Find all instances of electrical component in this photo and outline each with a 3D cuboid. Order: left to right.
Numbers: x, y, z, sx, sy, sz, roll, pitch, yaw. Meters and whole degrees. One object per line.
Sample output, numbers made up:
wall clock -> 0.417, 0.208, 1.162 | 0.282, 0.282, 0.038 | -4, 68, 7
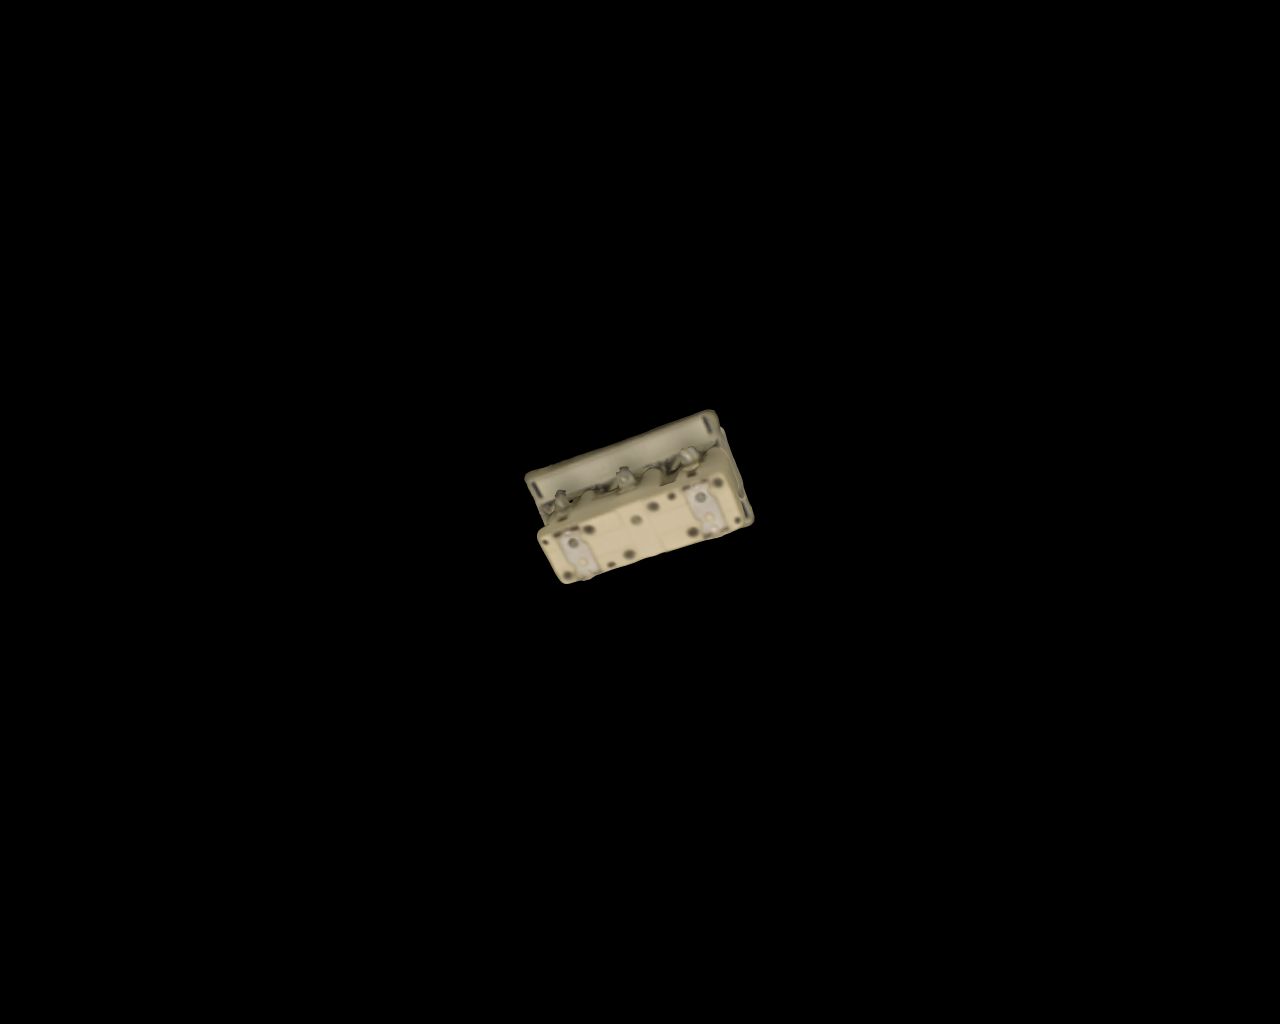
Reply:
electrical component -> 0.001, -0.003, 0.650 | 0.121, 0.078, 0.063 | -18, 29, 10
